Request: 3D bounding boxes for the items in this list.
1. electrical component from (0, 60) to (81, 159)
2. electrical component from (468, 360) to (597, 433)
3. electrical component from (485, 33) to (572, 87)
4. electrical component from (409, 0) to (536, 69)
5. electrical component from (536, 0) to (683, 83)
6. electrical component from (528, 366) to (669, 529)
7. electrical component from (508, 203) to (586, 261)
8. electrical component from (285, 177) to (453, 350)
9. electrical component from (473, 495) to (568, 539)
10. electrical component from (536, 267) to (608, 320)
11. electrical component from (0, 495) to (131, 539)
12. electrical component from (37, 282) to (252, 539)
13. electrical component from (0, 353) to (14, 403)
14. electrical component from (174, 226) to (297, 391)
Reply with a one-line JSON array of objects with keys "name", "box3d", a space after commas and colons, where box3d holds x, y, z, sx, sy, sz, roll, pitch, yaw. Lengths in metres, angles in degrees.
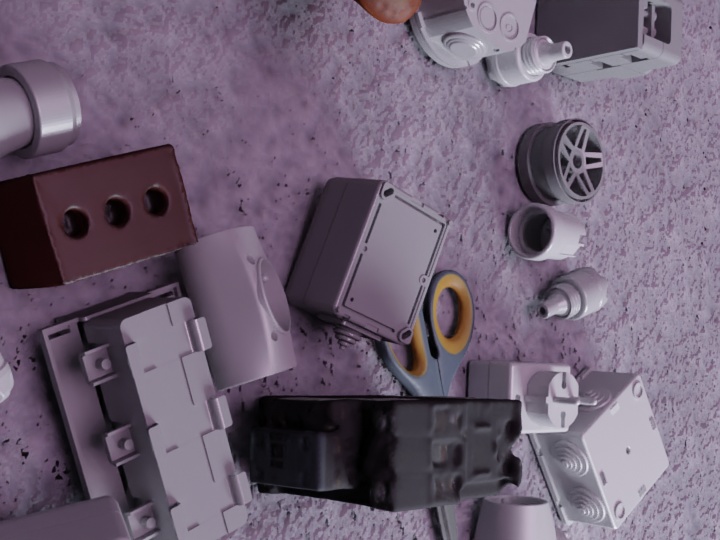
[{"name": "electrical component", "box3d": [-0.163, -0.071, 0.492, 0.055, 0.045, 0.045, -21, 103, -41]}, {"name": "electrical component", "box3d": [0.122, 0.086, 0.726, 0.066, 0.077, 0.047, 6, 85, -42]}, {"name": "electrical component", "box3d": [0.118, -0.146, 0.739, 0.035, 0.061, 0.035, 2, 87, -42]}, {"name": "electrical component", "box3d": [0.073, -0.176, 0.707, 0.080, 0.051, 0.080, 2, 88, -42]}, {"name": "electrical component", "box3d": [0.184, -0.220, 0.783, 0.062, 0.089, 0.150, 7, 84, -42]}, {"name": "electrical component", "box3d": [0.179, 0.131, 0.795, 0.100, 0.048, 0.099, -36, 112, -37]}, {"name": "electrical component", "box3d": [0.134, -0.026, 0.766, 0.046, 0.040, 0.040, 6, 85, -47]}, {"name": "electrical component", "box3d": [0.000, 0.000, 0.632, 0.062, 0.061, 0.096, 27, 79, -38]}, {"name": "electrical component", "box3d": [0.118, 0.195, 0.740, 0.079, 0.044, 0.077, 4, 86, -42]}, {"name": "electrical component", "box3d": [0.152, 0.021, 0.784, 0.061, 0.035, 0.035, -21, 103, -38]}, {"name": "electrical component", "box3d": [-0.148, 0.146, 0.479, 0.096, 0.061, 0.061, -11, 105, -18]}, {"name": "electrical component", "box3d": [-0.101, 0.075, 0.532, 0.079, 0.063, 0.121, -22, 103, -41]}, {"name": "electrical component", "box3d": [-0.182, 0.034, 0.479, 0.035, 0.035, 0.061, -36, 110, -37]}, {"name": "electrical component", "box3d": [-0.061, 0.020, 0.575, 0.079, 0.044, 0.077, 1, 71, -80]}]
